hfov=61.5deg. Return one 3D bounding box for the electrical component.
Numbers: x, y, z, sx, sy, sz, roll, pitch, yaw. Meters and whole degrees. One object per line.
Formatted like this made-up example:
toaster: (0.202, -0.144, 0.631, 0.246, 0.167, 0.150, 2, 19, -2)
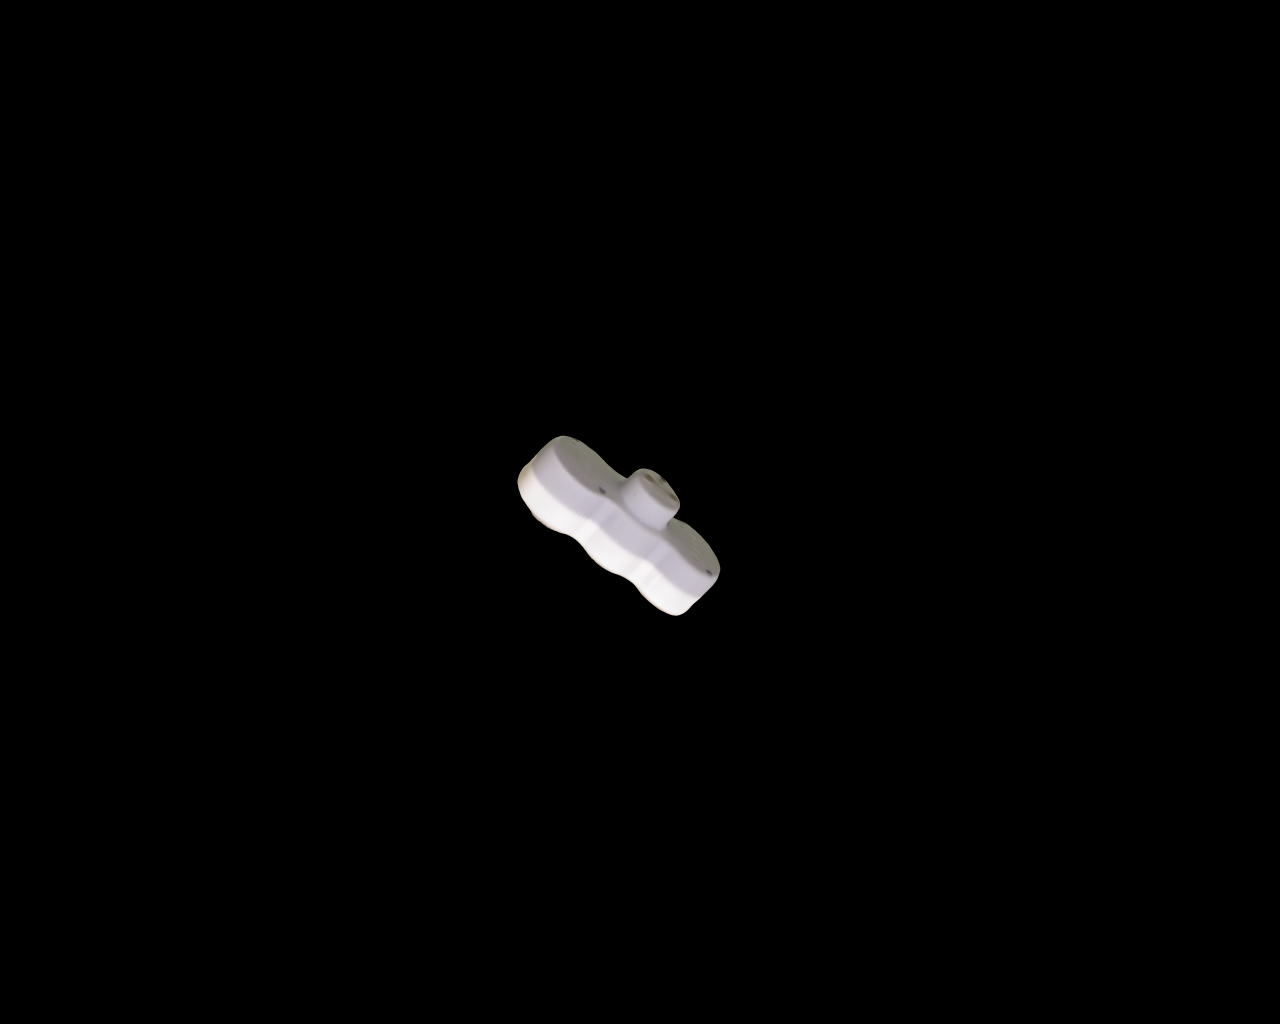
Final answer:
electrical component: (0.001, -0.003, 0.650, 0.138, 0.073, 0.052, 38, 22, -18)
